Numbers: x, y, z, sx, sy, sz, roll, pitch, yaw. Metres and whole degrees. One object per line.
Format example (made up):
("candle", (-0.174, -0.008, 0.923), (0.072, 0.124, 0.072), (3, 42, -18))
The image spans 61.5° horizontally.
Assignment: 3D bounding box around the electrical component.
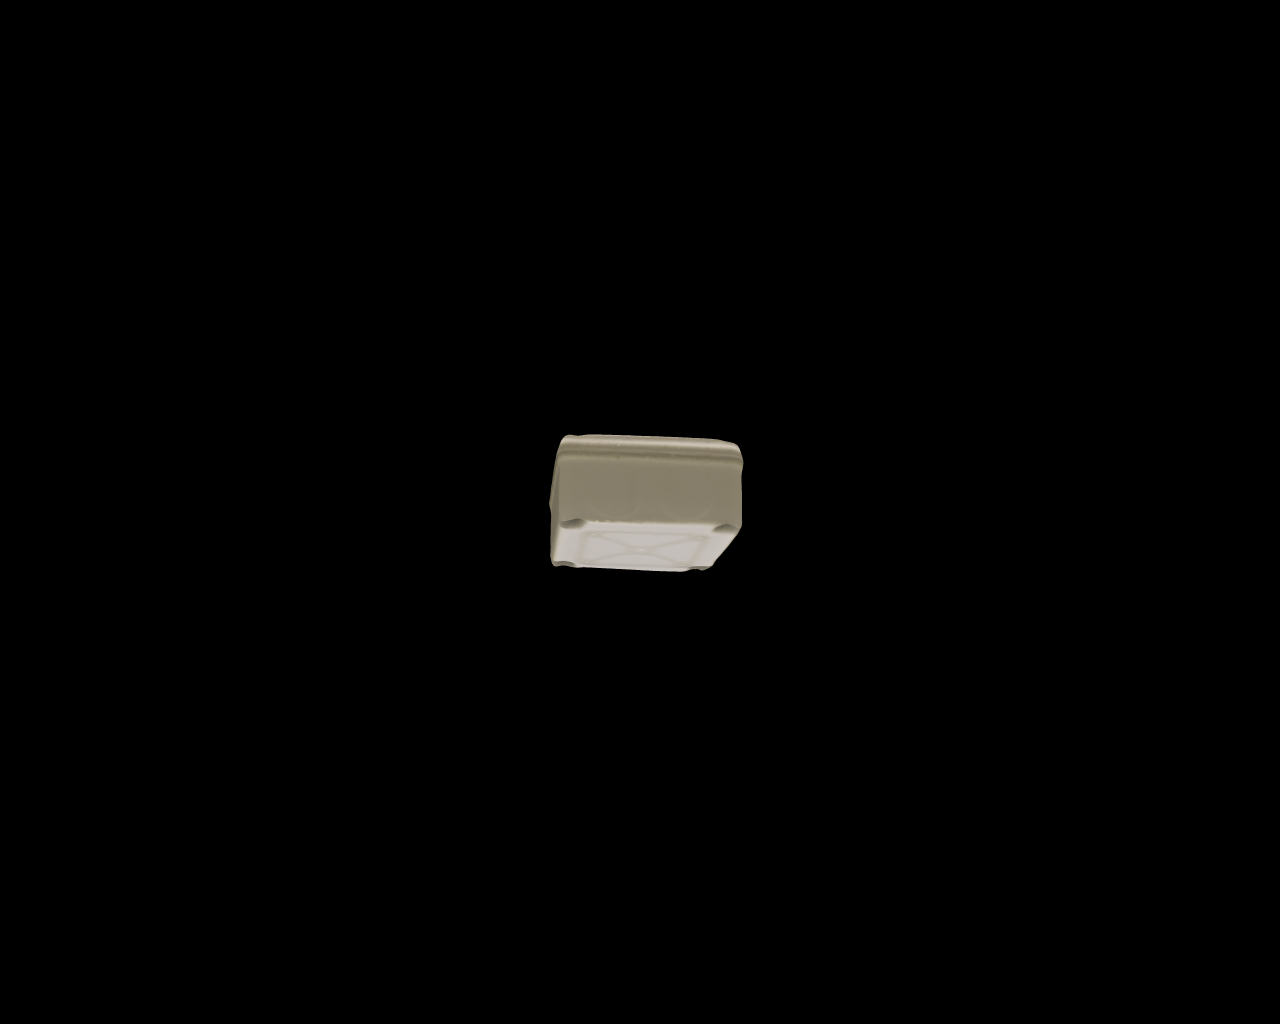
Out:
("electrical component", (0.001, -0.003, 0.650), (0.109, 0.056, 0.108), (2, -18, -7))
